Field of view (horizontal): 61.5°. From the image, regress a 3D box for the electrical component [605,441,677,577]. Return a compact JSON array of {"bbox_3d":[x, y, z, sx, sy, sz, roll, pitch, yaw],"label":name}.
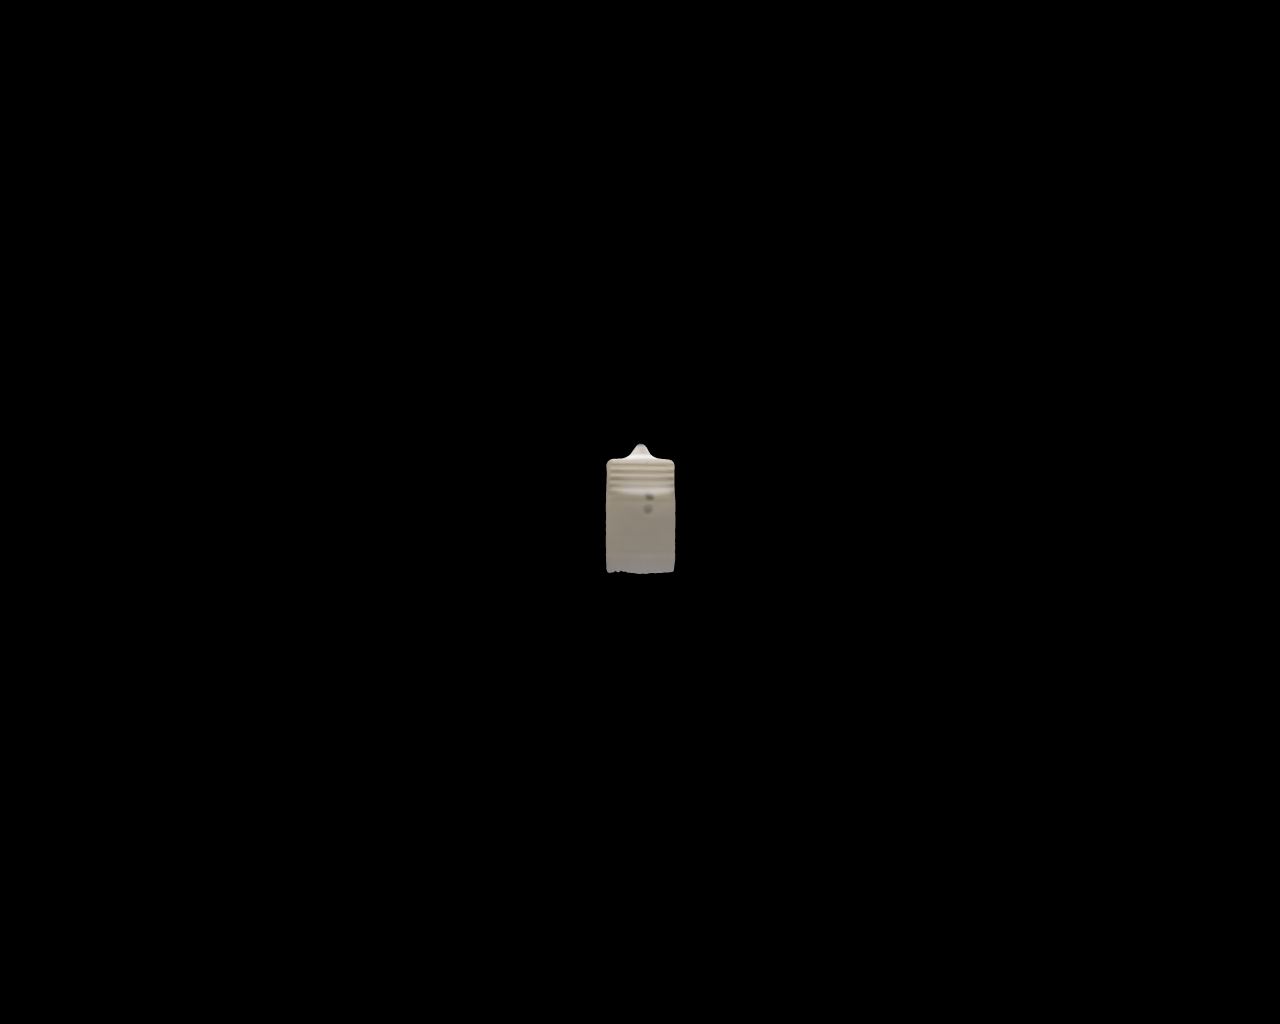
[{"bbox_3d":[0.001,-0.003,0.650,0.043,0.081,0.043,0,0,0],"label":"electrical component"}]
